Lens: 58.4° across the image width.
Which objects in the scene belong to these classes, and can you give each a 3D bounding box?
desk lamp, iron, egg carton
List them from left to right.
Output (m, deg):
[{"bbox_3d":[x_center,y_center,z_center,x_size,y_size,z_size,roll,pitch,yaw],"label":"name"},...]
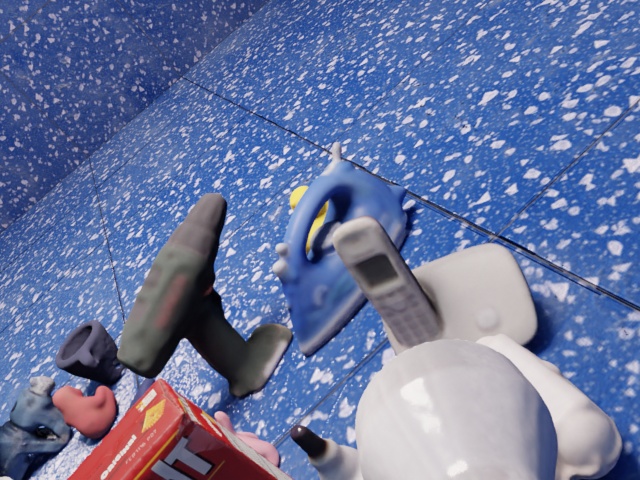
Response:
[{"bbox_3d":[0.007,0.003,0.735,0.118,0.142,0.259,-2,48,46],"label":"iron"},{"bbox_3d":[0.157,0.145,0.460,0.107,0.070,0.150,-42,31,-3],"label":"egg carton"},{"bbox_3d":[0.119,0.181,0.314,0.118,0.214,0.203,-36,31,7],"label":"desk lamp"}]

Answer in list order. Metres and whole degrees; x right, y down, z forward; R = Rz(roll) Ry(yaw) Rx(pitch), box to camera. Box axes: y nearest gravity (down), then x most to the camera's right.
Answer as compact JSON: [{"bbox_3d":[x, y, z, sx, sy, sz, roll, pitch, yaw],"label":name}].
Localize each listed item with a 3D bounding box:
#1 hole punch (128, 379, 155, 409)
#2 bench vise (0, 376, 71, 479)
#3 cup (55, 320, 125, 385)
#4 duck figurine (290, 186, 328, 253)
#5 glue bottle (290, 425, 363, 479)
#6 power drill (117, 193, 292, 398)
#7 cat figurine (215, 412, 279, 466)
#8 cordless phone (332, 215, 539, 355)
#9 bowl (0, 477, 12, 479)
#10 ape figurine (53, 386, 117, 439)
[{"bbox_3d":[-0.222,0.247,0.718,0.101,0.091,0.108,-35,31,8],"label":"hole punch"},{"bbox_3d":[-0.510,0.279,0.861,0.121,0.220,0.208,-5,46,44],"label":"bench vise"},{"bbox_3d":[-0.358,0.195,0.927,0.092,0.095,0.117,-49,32,-14],"label":"cup"},{"bbox_3d":[-0.014,-0.039,0.865,0.077,0.086,0.105,-8,43,42],"label":"duck figurine"},{"bbox_3d":[0.032,0.188,0.439,0.077,0.174,0.037,-5,45,44],"label":"glue bottle"},{"bbox_3d":[-0.132,0.087,0.711,0.075,0.209,0.230,-1,48,46],"label":"power drill"},{"bbox_3d":[-0.120,0.241,0.590,0.067,0.118,0.128,1,50,48],"label":"cat figurine"},{"bbox_3d":[0.107,0.038,0.539,0.147,0.185,0.094,-26,34,21],"label":"cordless phone"},{"bbox_3d":[-0.440,0.411,0.759,0.167,0.075,0.167,-27,33,20],"label":"bowl"},{"bbox_3d":[-0.356,0.250,0.857,0.077,0.092,0.076,-34,32,11],"label":"ape figurine"}]
